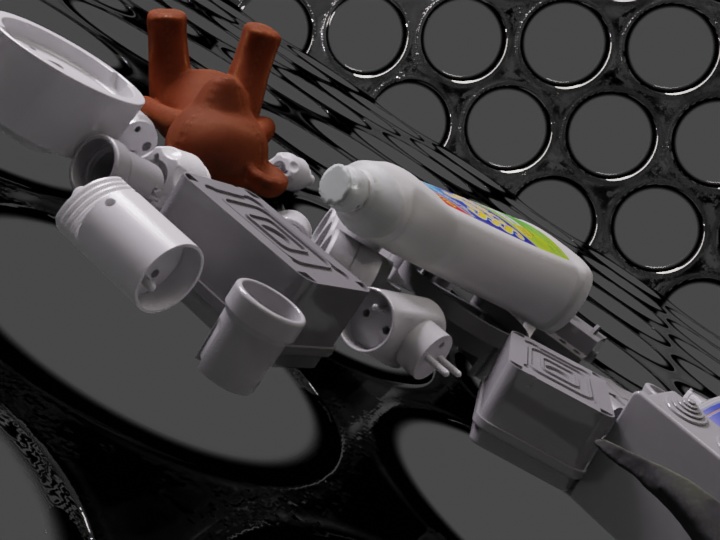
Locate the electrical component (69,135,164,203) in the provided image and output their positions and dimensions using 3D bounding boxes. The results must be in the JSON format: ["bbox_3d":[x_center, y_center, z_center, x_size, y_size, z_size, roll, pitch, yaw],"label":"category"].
[{"bbox_3d":[-0.149,-0.057,0.665,0.040,0.040,0.046,41,9,33],"label":"electrical component"}]

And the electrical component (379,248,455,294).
[{"bbox_3d":[0.048,-0.014,0.991,0.066,0.047,0.076,26,14,-33],"label":"electrical component"}]

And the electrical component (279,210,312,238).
[{"bbox_3d":[-0.054,-0.022,0.787,0.035,0.035,0.061,32,15,-8],"label":"electrical component"}]

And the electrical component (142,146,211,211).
[{"bbox_3d":[-0.122,-0.059,0.733,0.043,0.043,0.062,39,12,23],"label":"electrical component"}]

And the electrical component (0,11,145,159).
[{"bbox_3d":[-0.200,-0.110,0.685,0.108,0.060,0.108,32,12,-7],"label":"electrical component"}]

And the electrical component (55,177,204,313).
[{"bbox_3d":[-0.124,-0.018,0.563,0.081,0.043,0.043,39,13,26],"label":"electrical component"}]

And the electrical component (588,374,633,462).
[{"bbox_3d":[0.192,0.118,0.835,0.089,0.050,0.055,23,16,-40],"label":"electrical component"}]

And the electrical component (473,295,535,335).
[{"bbox_3d":[0.141,0.027,0.964,0.064,0.099,0.099,31,10,20],"label":"electrical component"}]

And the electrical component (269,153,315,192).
[{"bbox_3d":[-0.063,-0.092,1.041,0.035,0.035,0.061,39,11,25],"label":"electrical component"}]

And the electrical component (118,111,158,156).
[{"bbox_3d":[-0.174,-0.100,0.754,0.055,0.045,0.045,41,14,31],"label":"electrical component"}]

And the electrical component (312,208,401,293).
[{"bbox_3d":[0.000,0.000,0.795,0.074,0.052,0.138,32,12,-9],"label":"electrical component"}]

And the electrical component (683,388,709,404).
[{"bbox_3d":[0.336,0.165,1.003,0.096,0.061,0.061,28,13,-23],"label":"electrical component"}]

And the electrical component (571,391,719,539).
[{"bbox_3d":[0.195,0.134,0.672,0.048,0.099,0.100,0,33,-47],"label":"electrical component"}]

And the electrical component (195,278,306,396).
[{"bbox_3d":[-0.055,0.033,0.531,0.040,0.046,0.040,32,12,-8],"label":"electrical component"}]

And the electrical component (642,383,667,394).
[{"bbox_3d":[0.247,0.131,0.917,0.045,0.055,0.045,32,12,-8],"label":"electrical component"}]

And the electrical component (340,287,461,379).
[{"bbox_3d":[0.034,0.047,0.719,0.079,0.044,0.077,40,14,28],"label":"electrical component"}]

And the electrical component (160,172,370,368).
[{"bbox_3d":[-0.062,0.002,0.613,0.113,0.057,0.078,39,13,26],"label":"electrical component"}]

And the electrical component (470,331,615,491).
[{"bbox_3d":[0.120,0.092,0.718,0.078,0.057,0.113,28,11,4],"label":"electrical component"}]
